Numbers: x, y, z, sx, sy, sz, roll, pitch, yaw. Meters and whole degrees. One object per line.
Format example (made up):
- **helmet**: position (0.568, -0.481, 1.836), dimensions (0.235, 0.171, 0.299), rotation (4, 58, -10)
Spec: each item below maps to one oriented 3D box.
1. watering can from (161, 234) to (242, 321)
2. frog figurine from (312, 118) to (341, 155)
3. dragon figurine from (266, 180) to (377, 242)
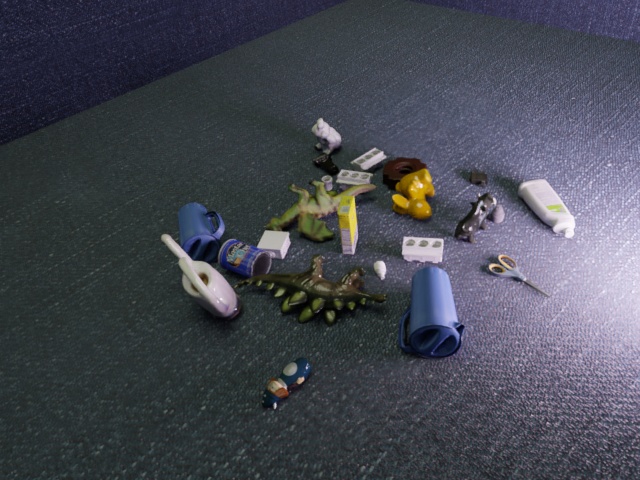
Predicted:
- **watering can**: position (-0.355, 0.116, 1.544), dimensions (0.104, 0.220, 0.353), rotation (-41, 46, -7)
- **frog figurine**: position (0.026, -0.453, 2.181), dimensions (0.123, 0.155, 0.140), rotation (-13, 40, -6)
- **dragon figurine**: position (0.006, -0.092, 1.834), dimensions (0.410, 0.119, 0.248), rotation (-6, 57, 7)
